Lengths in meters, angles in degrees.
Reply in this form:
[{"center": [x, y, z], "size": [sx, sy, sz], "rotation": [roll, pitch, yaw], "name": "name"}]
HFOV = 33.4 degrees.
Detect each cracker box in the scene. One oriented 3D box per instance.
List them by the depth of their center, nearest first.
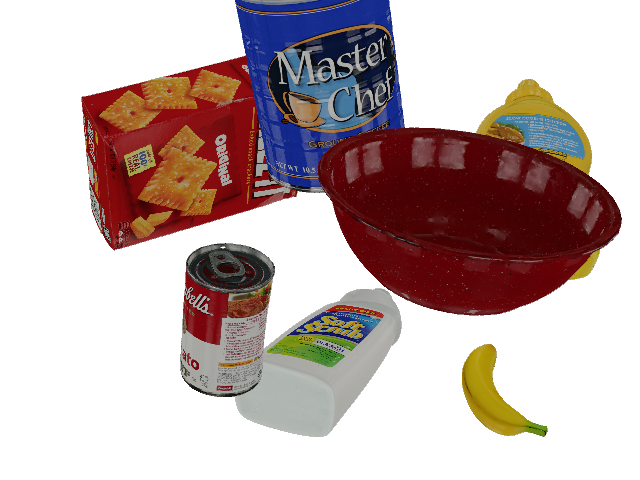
[{"center": [-0.123, -0.089, 1.069], "size": [0.213, 0.072, 0.164], "rotation": [-17, -36, -21], "name": "cracker box"}]

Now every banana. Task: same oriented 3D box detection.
[{"center": [0.203, 0.179, 1.272], "size": [0.069, 0.037, 0.198], "rotation": [9, 23, -15], "name": "banana"}]

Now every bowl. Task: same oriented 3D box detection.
[{"center": [0.075, -0.006, 0.576], "size": [0.162, 0.055, 0.162], "rotation": [6, 27, -3], "name": "bowl"}]

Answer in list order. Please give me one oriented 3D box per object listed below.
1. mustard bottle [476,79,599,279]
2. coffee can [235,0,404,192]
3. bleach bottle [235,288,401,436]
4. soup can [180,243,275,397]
[{"center": [0.171, -0.059, 0.864], "size": [0.096, 0.191, 0.058], "rotation": [5, -37, 2], "name": "mustard bottle"}, {"center": [0.002, -0.118, 0.726], "size": [0.103, 0.140, 0.103], "rotation": [-8, 30, 4], "name": "coffee can"}, {"center": [0.013, 0.103, 1.060], "size": [0.103, 0.068, 0.250], "rotation": [12, 23, 18], "name": "bleach bottle"}, {"center": [-0.074, 0.062, 0.834], "size": [0.068, 0.102, 0.068], "rotation": [6, 30, -3], "name": "soup can"}]
